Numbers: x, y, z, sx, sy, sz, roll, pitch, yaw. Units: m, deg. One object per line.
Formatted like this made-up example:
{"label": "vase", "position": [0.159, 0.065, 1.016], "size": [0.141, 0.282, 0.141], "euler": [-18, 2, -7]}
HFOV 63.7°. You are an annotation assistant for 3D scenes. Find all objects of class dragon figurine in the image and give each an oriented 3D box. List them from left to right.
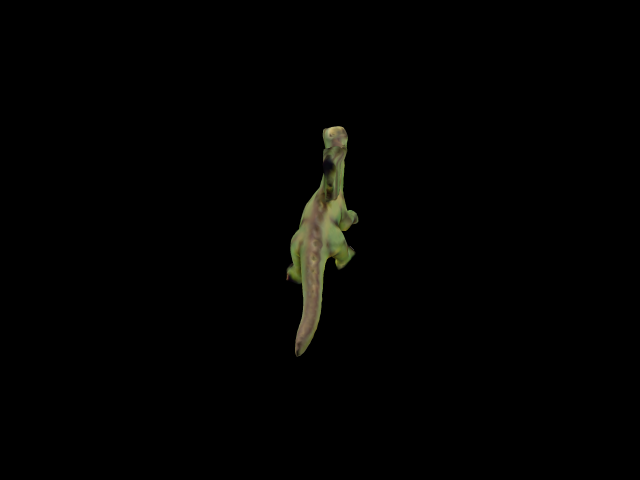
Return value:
{"label": "dragon figurine", "position": [0.003, -0.043, 0.850], "size": [0.122, 0.237, 0.421], "euler": [4, 45, 4]}
